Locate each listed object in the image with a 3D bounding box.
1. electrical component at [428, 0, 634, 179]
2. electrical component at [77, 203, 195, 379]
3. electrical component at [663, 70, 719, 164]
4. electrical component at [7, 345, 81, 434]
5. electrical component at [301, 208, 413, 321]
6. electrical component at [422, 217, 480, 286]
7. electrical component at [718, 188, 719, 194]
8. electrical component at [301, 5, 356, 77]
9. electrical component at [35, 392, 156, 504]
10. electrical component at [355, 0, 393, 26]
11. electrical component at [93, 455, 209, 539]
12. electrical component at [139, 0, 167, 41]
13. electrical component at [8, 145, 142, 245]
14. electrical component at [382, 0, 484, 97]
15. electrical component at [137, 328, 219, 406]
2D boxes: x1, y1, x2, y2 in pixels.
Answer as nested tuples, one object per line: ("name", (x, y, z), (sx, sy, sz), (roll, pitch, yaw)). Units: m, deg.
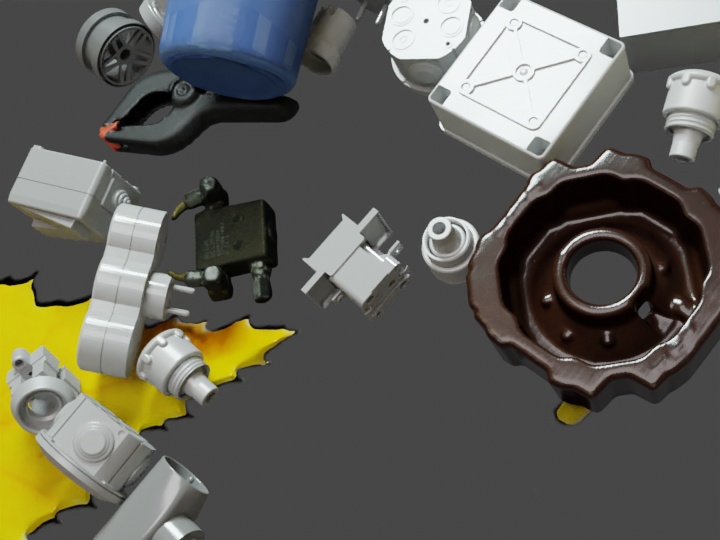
("electrical component", (0.126, -0.133, 0.796), (0.109, 0.056, 0.108), (33, 83, 29))
("electrical component", (-0.168, 0.019, 0.847), (0.074, 0.052, 0.138), (11, 71, -1))
("electrical component", (0.233, -0.106, 0.753), (0.048, 0.048, 0.062), (14, 81, 25))
("electrical component", (-0.245, 0.096, 0.833), (0.048, 0.066, 0.055), (-38, 27, 2))
("electrical component", (0.000, 0.000, 0.796), (0.064, 0.042, 0.081), (40, 86, 28))
("electrical component", (0.065, -0.017, 0.767), (0.043, 0.062, 0.043), (-8, 66, 18))
("electrical component", (0.264, -0.044, 0.688), (0.047, 0.055, 0.055), (-35, 60, 20))
("electrical component", (-0.028, -0.190, 0.889), (0.040, 0.040, 0.046), (20, 71, 26))
("electrical component", (-0.194, 0.131, 0.792), (0.080, 0.080, 0.051), (33, 78, 29))
("electrical component", (0.022, -0.236, 0.886), (0.077, 0.044, 0.079), (18, 76, 26))
("electrical component", (-0.138, 0.187, 0.767), (0.079, 0.044, 0.077), (38, 85, 29))
("electrical component", (-0.160, -0.231, 0.947), (0.055, 0.066, 0.048), (-35, 24, 13))
("electrical component", (-0.234, -0.057, 0.896), (0.096, 0.061, 0.061), (14, 74, 25))
("electrical component", (0.059, -0.182, 0.845), (0.080, 0.051, 0.080), (-8, 66, 18))
("electrical component", (-0.134, 0.078, 0.813), (0.062, 0.048, 0.048), (37, 84, 22))
